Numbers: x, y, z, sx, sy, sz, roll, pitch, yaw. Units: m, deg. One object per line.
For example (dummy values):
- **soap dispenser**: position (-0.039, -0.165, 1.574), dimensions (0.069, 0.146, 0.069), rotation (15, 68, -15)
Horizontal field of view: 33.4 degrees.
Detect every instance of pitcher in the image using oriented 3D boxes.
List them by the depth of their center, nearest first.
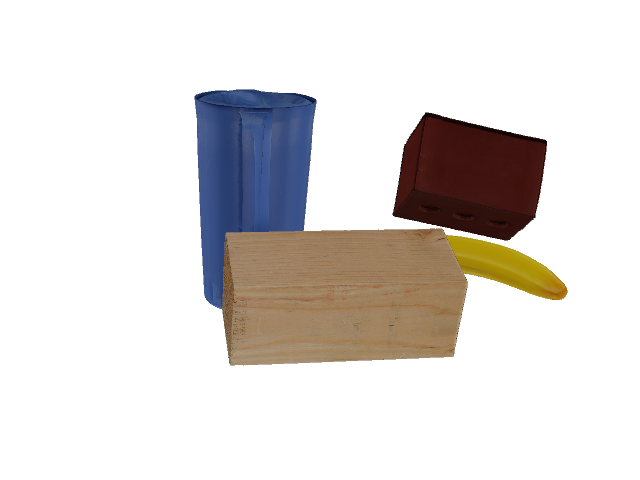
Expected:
- **pitcher**: position (-0.075, -0.043, 1.186), dimensions (0.145, 0.243, 0.148), rotation (15, 20, 39)

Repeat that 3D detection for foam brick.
- **foam brick**: position (0.090, -0.037, 0.648), dimensions (0.078, 0.051, 0.053), rotation (12, -19, -6)

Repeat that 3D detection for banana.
- **banana**: position (0.154, 0.026, 1.095), dimensions (0.198, 0.037, 0.069), rotation (7, 43, 12)

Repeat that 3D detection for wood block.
- **wood block**: position (0.017, 0.051, 0.974), dimensions (0.206, 0.090, 0.091), rotation (-1, 33, -10)
